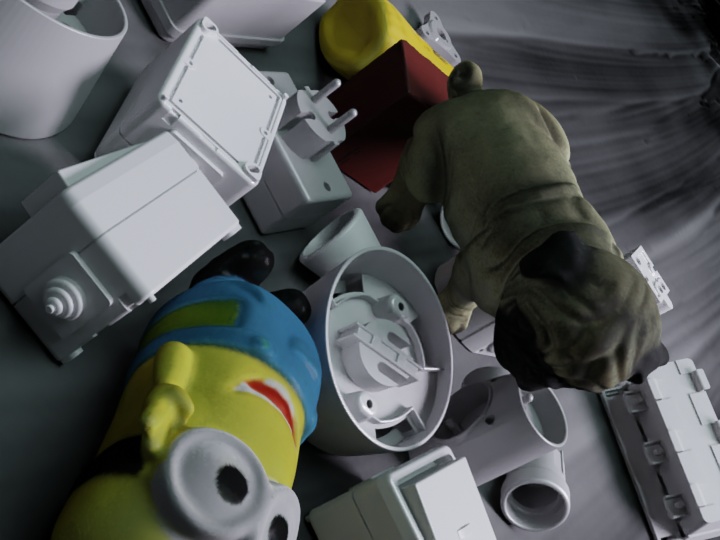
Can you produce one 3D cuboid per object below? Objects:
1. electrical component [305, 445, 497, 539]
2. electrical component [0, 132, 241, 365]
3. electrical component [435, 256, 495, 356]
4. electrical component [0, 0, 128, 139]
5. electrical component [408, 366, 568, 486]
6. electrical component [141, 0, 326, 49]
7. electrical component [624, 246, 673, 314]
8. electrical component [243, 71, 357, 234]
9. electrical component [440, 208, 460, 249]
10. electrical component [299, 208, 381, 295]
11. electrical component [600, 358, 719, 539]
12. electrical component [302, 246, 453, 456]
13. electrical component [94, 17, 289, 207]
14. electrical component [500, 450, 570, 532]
[{"bbox_3d":[0.032,0.138,0.502,0.062,0.061,0.096,-11,71,-58],"label":"electrical component"},{"bbox_3d":[-0.106,-0.011,0.442,0.061,0.062,0.096,53,31,-8],"label":"electrical component"},{"bbox_3d":[0.092,0.016,0.711,0.080,0.051,0.080,35,37,-32],"label":"electrical component"},{"bbox_3d":[-0.157,-0.116,0.487,0.099,0.064,0.099,37,23,-19],"label":"electrical component"},{"bbox_3d":[0.072,0.080,0.597,0.044,0.077,0.079,46,32,-19],"label":"electrical component"},{"bbox_3d":[-0.089,-0.192,0.639,0.109,0.056,0.108,-15,74,-58],"label":"electrical component"},{"bbox_3d":[0.215,0.016,0.882,0.066,0.055,0.048,58,30,1],"label":"electrical component"},{"bbox_3d":[-0.034,-0.075,0.590,0.047,0.076,0.083,-14,74,-58],"label":"electrical component"},{"bbox_3d":[0.102,-0.026,0.771,0.079,0.044,0.077,60,31,5],"label":"electrical component"},{"bbox_3d":[0.000,0.000,0.600,0.055,0.045,0.045,50,31,-13],"label":"electrical component"},{"bbox_3d":[0.237,0.132,0.787,0.079,0.063,0.121,-9,63,-14],"label":"electrical component"},{"bbox_3d":[0.005,0.043,0.536,0.099,0.064,0.099,16,63,-35],"label":"electrical component"},{"bbox_3d":[-0.084,-0.065,0.523,0.062,0.061,0.096,42,34,-23],"label":"electrical component"},{"bbox_3d":[0.105,0.126,0.641,0.040,0.040,0.046,48,26,-16],"label":"electrical component"}]
